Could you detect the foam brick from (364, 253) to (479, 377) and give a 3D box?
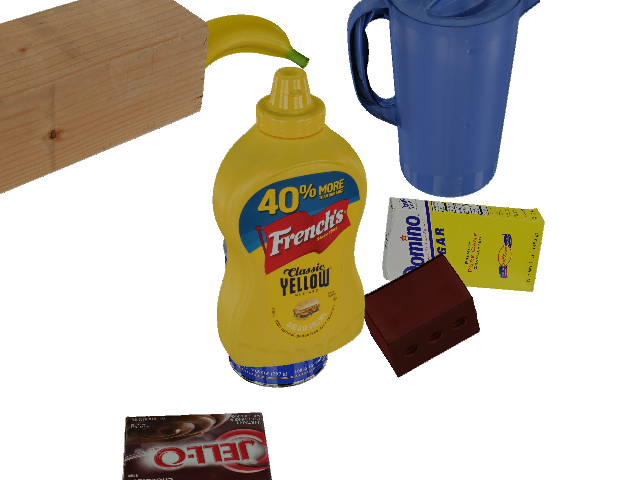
[{"bbox_3d":[0.078,0.059,0.835,0.078,0.051,0.053,-29,-40,-6],"label":"foam brick"}]

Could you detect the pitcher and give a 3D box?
[{"bbox_3d":[0.125,-0.163,1.108,0.149,0.243,0.144,29,54,29],"label":"pitcher"}]

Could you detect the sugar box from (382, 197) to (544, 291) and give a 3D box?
[{"bbox_3d":[0.163,0.005,1.238,0.176,0.093,0.048,3,22,-2],"label":"sugar box"}]

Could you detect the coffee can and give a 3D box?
[{"bbox_3d":[-0.042,0.059,1.057,0.103,0.140,0.103,0,33,0],"label":"coffee can"}]

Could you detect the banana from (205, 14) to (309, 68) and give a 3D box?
[{"bbox_3d":[-0.089,-0.188,1.038,0.070,0.037,0.197,44,38,20],"label":"banana"}]

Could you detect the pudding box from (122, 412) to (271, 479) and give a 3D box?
[{"bbox_3d":[-0.096,0.174,0.825,0.113,0.039,0.090,-3,25,-7],"label":"pudding box"}]

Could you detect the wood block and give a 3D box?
[{"bbox_3d":[-0.198,-0.127,0.858,0.090,0.091,0.205,36,45,27],"label":"wood block"}]

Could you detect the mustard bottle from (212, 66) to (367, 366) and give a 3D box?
[{"bbox_3d":[-0.018,-0.015,0.662,0.096,0.192,0.058,-11,33,-19],"label":"mustard bottle"}]
